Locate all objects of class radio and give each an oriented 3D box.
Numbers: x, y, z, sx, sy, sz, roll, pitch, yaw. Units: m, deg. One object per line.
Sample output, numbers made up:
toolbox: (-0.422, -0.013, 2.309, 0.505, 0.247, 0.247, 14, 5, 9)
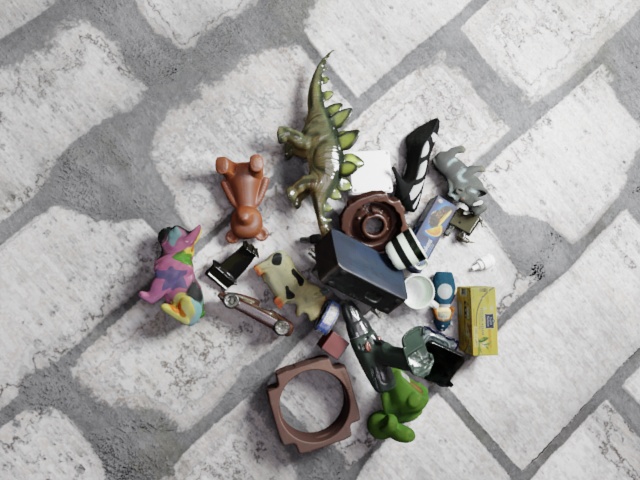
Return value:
radio: (0.099, 0.077, 1.272, 0.229, 0.131, 0.073, 26, 125, -26)

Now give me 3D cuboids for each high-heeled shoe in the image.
high-heeled shoe: (0.267, -0.193, 1.393, 0.249, 0.086, 0.145, -48, 123, -21)

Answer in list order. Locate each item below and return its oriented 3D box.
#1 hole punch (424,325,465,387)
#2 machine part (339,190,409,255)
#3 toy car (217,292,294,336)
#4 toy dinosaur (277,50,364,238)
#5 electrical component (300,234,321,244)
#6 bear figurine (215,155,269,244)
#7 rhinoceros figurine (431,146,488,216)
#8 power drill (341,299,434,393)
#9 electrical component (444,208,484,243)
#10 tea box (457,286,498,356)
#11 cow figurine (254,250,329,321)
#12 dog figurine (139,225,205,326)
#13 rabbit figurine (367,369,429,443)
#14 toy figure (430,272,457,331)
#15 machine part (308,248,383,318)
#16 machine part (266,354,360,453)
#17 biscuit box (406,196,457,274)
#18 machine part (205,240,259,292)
hole punch: (0.290, 0.291, 1.358, 0.142, 0.092, 0.115, 25, 114, -8)
machine part: (0.133, -0.038, 1.340, 0.179, 0.056, 0.179, -3, 109, -8)
toy car: (-0.154, 0.173, 1.299, 0.202, 0.089, 0.053, 30, 84, -3)
toy dinosaur: (0.002, -0.236, 1.315, 0.199, 0.105, 0.471, -9, 83, 6)
electrical component: (-0.003, -0.004, 1.341, 0.094, 0.063, 0.021, -3, 87, -6)
bear figurine: (-0.185, -0.094, 1.295, 0.120, 0.132, 0.195, -1, 81, 2)
rhinoceros figurine: (0.364, -0.150, 1.371, 0.112, 0.073, 0.190, -31, 81, -26)
power drill: (0.147, 0.239, 1.228, 0.086, 0.207, 0.232, -21, 94, -43)
electrical component: (0.382, -0.039, 1.404, 0.078, 0.045, 0.102, 26, 80, 24)
tea box: (0.398, 0.202, 1.361, 0.068, 0.098, 0.169, -2, 88, -7)
cow figurine: (-0.063, 0.113, 1.320, 0.127, 0.085, 0.195, -34, 90, -2)
dog figurine: (-0.323, 0.071, 1.277, 0.191, 0.108, 0.219, 31, 81, -3)
rabbit figurine: (0.187, 0.425, 1.308, 0.121, 0.159, 0.170, 35, 98, -14)
toy figure: (0.314, 0.158, 1.376, 0.064, 0.057, 0.154, 0, 87, 32)
machine part: (0.063, 0.109, 1.335, 0.243, 0.079, 0.079, 44, 83, -3)
machine part: (-0.018, 0.393, 1.304, 0.201, 0.087, 0.201, -17, 87, -8)
biscuit box: (0.271, -0.012, 1.377, 0.063, 0.059, 0.202, 31, 84, -4)
machine part: (-0.211, 0.060, 1.308, 0.139, 0.039, 0.084, -40, 100, 11)
